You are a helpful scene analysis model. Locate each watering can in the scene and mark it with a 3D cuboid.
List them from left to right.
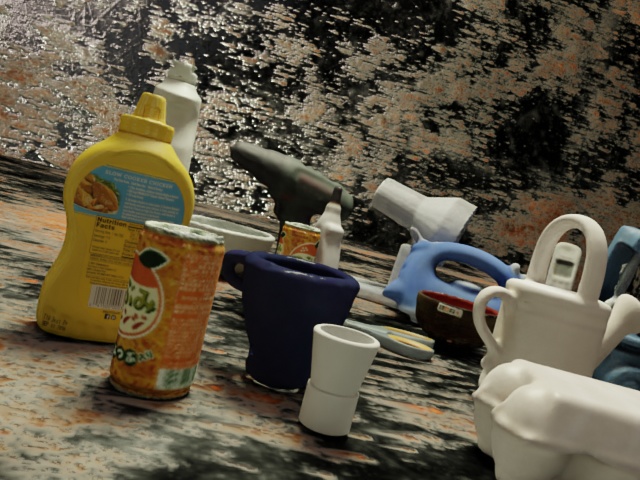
[{"bbox_3d":[0.238,0.071,0.571,0.173,0.194,0.100,12,5,-35],"label":"watering can"}]

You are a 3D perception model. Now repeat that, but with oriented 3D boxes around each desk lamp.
[{"bbox_3d":[0.150,0.010,1.000,0.202,0.213,0.118,15,4,16],"label":"desk lamp"}]

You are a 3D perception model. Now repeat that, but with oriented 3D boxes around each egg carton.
[{"bbox_3d":[0.180,0.134,0.382,0.150,0.069,0.107,14,4,1],"label":"egg carton"}]

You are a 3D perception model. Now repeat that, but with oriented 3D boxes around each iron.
[{"bbox_3d":[0.234,0.076,0.884,0.258,0.141,0.119,15,4,10],"label":"iron"}]

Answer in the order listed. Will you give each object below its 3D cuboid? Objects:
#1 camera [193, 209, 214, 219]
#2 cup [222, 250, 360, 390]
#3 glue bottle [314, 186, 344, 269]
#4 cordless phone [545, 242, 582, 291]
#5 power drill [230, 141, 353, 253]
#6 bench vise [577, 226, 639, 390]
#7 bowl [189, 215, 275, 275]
[{"bbox_3d":[-0.258,-0.037,0.998,0.136,0.101,0.143,15,4,7],"label":"camera"},{"bbox_3d":[-0.035,0.061,0.446,0.117,0.095,0.092,16,4,24],"label":"cup"},{"bbox_3d":[0.008,0.003,0.866,0.037,0.173,0.078,12,4,-30],"label":"glue bottle"},{"bbox_3d":[0.493,0.106,1.097,0.147,0.185,0.094,15,4,11],"label":"cordless phone"},{"bbox_3d":[-0.063,-0.041,0.979,0.230,0.208,0.075,13,4,-20],"label":"power drill"},{"bbox_3d":[0.349,0.075,0.735,0.122,0.220,0.207,13,4,-24],"label":"bench vise"},{"bbox_3d":[-0.157,0.011,0.878,0.167,0.075,0.167,14,4,-1],"label":"bowl"}]
